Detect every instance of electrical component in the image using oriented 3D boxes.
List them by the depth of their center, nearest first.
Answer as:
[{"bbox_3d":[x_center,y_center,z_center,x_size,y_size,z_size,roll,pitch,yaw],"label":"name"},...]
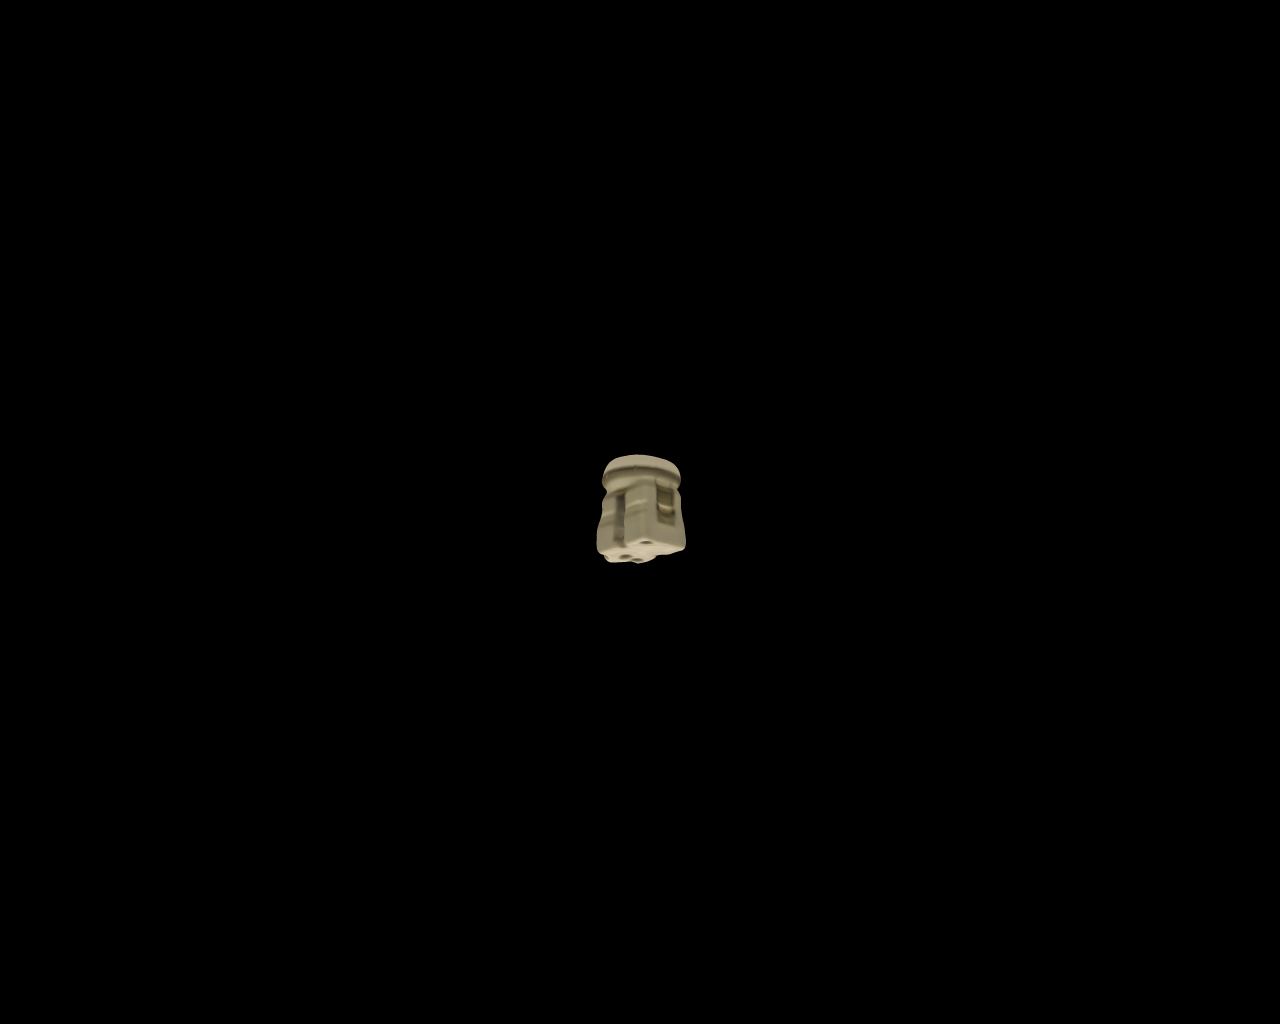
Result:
[{"bbox_3d":[0.001,-0.003,0.650,0.048,0.055,0.066,18,-26,-41],"label":"electrical component"}]
